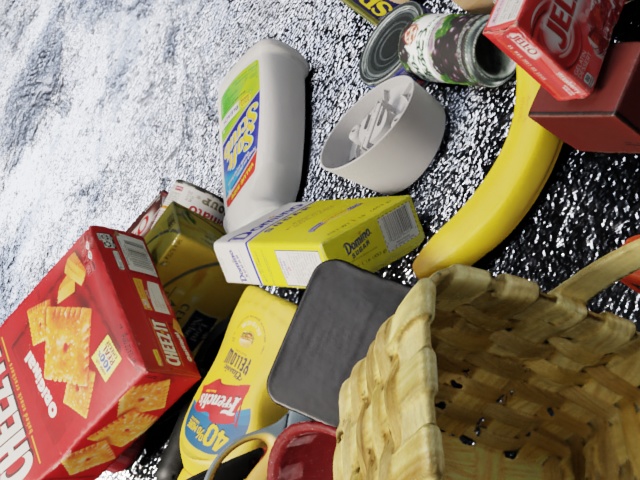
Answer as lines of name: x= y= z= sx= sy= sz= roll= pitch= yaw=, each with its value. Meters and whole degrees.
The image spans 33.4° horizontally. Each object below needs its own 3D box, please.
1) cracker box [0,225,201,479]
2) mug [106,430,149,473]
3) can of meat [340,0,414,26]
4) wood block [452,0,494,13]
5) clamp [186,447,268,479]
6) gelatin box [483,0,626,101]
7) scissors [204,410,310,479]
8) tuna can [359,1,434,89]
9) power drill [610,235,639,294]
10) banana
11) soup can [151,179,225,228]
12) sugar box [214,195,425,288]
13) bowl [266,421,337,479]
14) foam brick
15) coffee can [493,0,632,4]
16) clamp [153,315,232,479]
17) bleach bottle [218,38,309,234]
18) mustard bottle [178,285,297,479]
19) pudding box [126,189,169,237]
cracker box: x=-0.218 y=0.116 z=0.949 sx=0.214 sy=0.072 sz=0.164 roll=-44 pitch=54 yaw=23
mug: x=-0.227 y=0.179 z=1.065 sx=0.117 sy=0.081 sz=0.093 roll=9 pitch=73 yaw=59
can of meat: x=0.054 y=-0.254 z=0.971 sx=0.084 sy=0.102 sz=0.057 roll=-27 pitch=43 yaw=42
wood block: x=0.169 y=-0.275 z=0.818 sx=0.206 sy=0.090 sz=0.091 roll=-42 pitch=33 yaw=31
clamp: x=-0.082 y=0.247 z=0.767 sx=0.209 sy=0.164 sz=0.036 roll=-51 pitch=3 yaw=-28
gelatin box: x=0.146 y=-0.140 z=0.647 sx=0.030 sy=0.073 sz=0.089 roll=-5 pitch=55 yaw=55
scissors: x=0.001 y=0.140 z=0.790 sx=0.201 sy=0.096 sz=0.016 roll=-41 pitch=-12 yaw=-18
tuna can: x=0.073 y=-0.165 z=0.933 sx=0.086 sy=0.033 sz=0.086 roll=-38 pitch=36 yaw=35
power drill: x=0.242 y=-0.042 z=0.540 sx=0.187 sy=0.057 sz=0.185 roll=-61 pitch=25 yaw=-5
banana: x=0.126 y=-0.056 z=0.732 sx=0.070 sy=0.037 sz=0.198 roll=20 pitch=93 yaw=26
soup can: x=-0.140 y=-0.003 z=1.098 sx=0.069 sy=0.068 sz=0.102 roll=13 pitch=76 yaw=60
sugar box: x=-0.006 y=0.001 z=0.862 sx=0.093 sy=0.048 sz=0.177 roll=-28 pitch=17 yaw=-30
bowl: x=0.037 y=0.174 z=0.634 sx=0.162 sy=0.055 sz=0.162 roll=29 pitch=128 yaw=44
foam brick: x=0.183 y=-0.089 z=0.675 sx=0.078 sy=0.053 sz=0.051 roll=11 pitch=75 yaw=58
coffee can: x=0.190 y=-0.206 z=0.712 sx=0.141 sy=0.102 sz=0.102 roll=-17 pitch=52 yaw=52
clamp: x=-0.103 y=0.136 z=0.949 sx=0.172 sy=0.039 sz=0.120 roll=-51 pitch=33 yaw=17
bleach bottle: x=-0.053 y=-0.078 z=1.032 sx=0.103 sy=0.068 sz=0.251 roll=-40 pitch=38 yaw=33
mustard bottle: x=-0.065 y=0.137 z=0.868 sx=0.096 sy=0.058 sz=0.191 roll=22 pitch=85 yaw=49
pudding box: x=-0.196 y=0.012 z=1.202 sx=0.114 sy=0.039 sz=0.090 roll=-41 pitch=34 yaw=31
